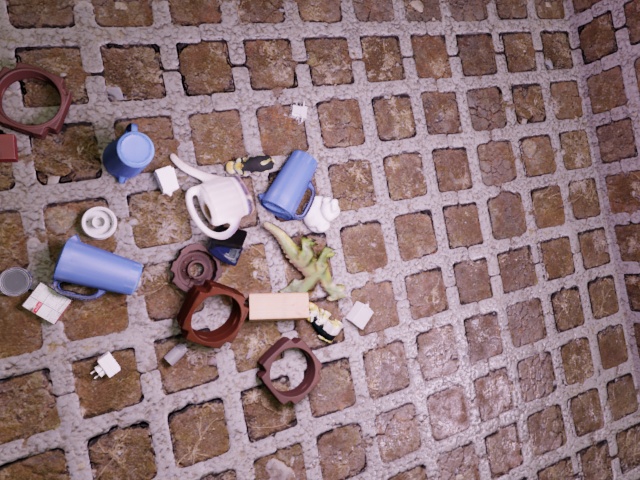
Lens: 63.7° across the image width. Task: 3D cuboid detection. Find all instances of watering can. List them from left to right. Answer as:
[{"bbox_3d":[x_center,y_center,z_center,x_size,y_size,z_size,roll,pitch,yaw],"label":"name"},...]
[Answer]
[{"bbox_3d":[-0.362,-0.170,1.770,0.226,0.350,0.102,-20,-12,-31],"label":"watering can"}]

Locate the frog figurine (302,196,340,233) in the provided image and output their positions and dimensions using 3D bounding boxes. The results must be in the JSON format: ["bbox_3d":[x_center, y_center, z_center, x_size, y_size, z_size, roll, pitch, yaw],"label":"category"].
[{"bbox_3d":[0.006,-0.095,1.893,0.123,0.138,0.159,-1,-2,-22],"label":"frog figurine"}]

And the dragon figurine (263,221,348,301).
[{"bbox_3d":[-0.067,0.110,1.882,0.408,0.244,0.122,23,-4,-18],"label":"dragon figurine"}]
